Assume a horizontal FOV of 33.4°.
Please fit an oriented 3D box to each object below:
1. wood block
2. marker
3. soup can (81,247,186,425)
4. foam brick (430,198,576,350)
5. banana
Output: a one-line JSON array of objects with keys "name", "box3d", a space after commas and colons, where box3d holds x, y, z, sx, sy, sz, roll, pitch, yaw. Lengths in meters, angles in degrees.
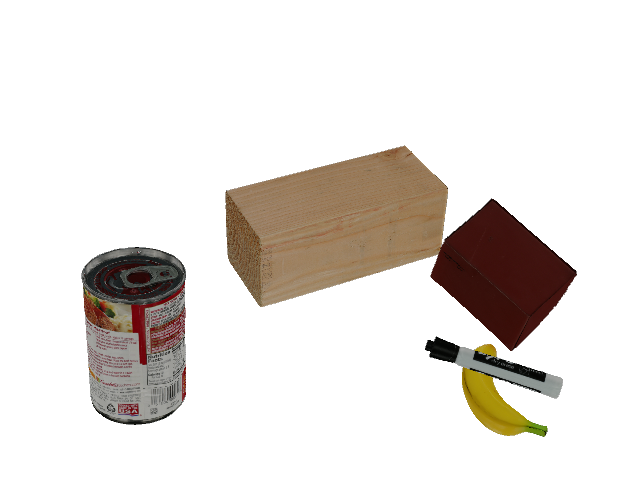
[{"name": "wood block", "box3d": [0.015, -0.017, 1.089, 0.205, 0.090, 0.091, -16, 40, -21]}, {"name": "marker", "box3d": [0.150, 0.110, 0.929, 0.121, 0.020, 0.020, 18, 2, 6]}, {"name": "soup can", "box3d": [-0.125, 0.065, 0.724, 0.068, 0.102, 0.068, 2, 29, -2]}, {"name": "foam brick", "box3d": [0.122, 0.023, 0.716, 0.051, 0.078, 0.053, -38, -20, -24]}, {"name": "banana", "box3d": [0.203, 0.179, 1.272, 0.069, 0.037, 0.198, 9, 23, -15]}]
